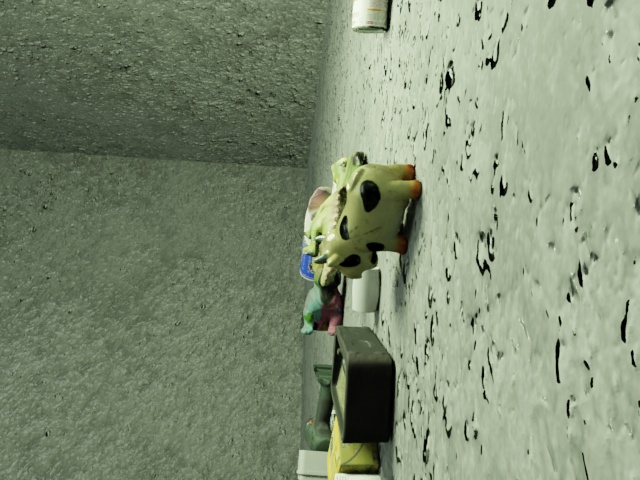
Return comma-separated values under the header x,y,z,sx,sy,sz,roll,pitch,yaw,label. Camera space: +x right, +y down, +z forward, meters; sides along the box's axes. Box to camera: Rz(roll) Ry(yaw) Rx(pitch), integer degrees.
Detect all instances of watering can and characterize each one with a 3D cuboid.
x,y,z,sx,sy,sz,roll,pitch,yaw,label
0.005,-0.081,1.603,0.219,0.104,0.356,101,170,-53,watering can

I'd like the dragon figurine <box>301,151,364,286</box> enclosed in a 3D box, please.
x,y,z,sx,sy,sz,roll,pitch,yaw,label
0.045,-0.084,1.153,0.417,0.122,0.239,-93,16,-68,dragon figurine
